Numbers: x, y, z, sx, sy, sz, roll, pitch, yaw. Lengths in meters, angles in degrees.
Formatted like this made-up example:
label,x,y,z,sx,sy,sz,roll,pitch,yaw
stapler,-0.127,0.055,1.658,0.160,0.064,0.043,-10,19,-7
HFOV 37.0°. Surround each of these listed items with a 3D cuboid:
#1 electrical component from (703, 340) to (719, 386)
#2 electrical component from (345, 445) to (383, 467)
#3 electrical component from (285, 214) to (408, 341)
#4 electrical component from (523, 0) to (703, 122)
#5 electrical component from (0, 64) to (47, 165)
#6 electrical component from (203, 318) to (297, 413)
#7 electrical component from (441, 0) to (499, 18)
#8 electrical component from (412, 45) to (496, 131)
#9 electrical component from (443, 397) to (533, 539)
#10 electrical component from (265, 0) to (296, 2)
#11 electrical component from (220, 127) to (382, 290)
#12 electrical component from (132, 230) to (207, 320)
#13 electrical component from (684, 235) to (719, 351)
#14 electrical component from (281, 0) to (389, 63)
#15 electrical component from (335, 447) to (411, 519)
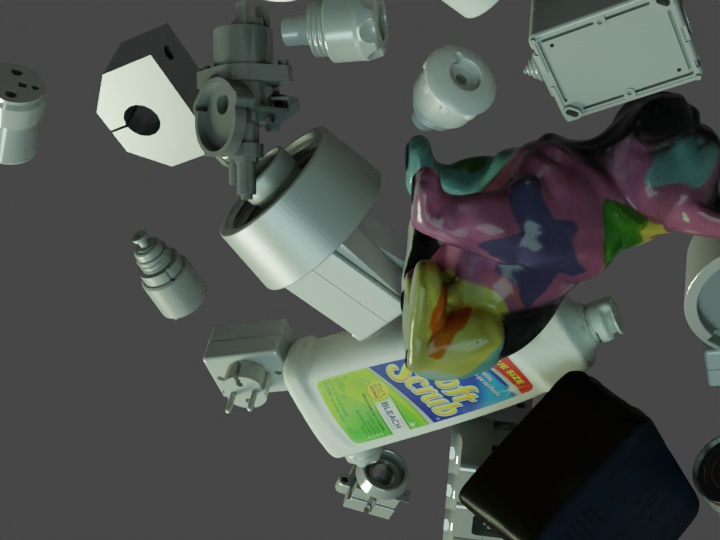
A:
label,x,y,z,sx,sy,sz,roll,pitch,yaw
electrical component,0.296,0.065,0.784,0.083,0.047,0.075,-7,131,18
electrical component,-0.001,0.138,0.925,0.035,0.035,0.061,-1,125,13
electrical component,0.000,0.000,0.773,0.096,0.061,0.061,36,130,-21
electrical component,0.139,-0.134,0.616,0.096,0.061,0.061,-16,128,25
electrical component,-0.239,-0.106,0.733,0.045,0.045,0.055,20,134,-7
electrical component,-0.089,0.084,0.861,0.066,0.076,0.047,-8,131,18
electrical component,0.058,-0.175,0.601,0.047,0.055,0.055,34,131,-24
electrical component,0.053,-0.108,0.674,0.048,0.048,0.062,25,154,-12
electrical component,0.105,0.176,0.900,0.062,0.089,0.150,6,134,6
electrical component,-0.049,-0.196,0.576,0.108,0.060,0.108,21,141,18
electrical component,-0.045,-0.047,0.710,0.108,0.108,0.060,-32,114,34
electrical component,-0.149,0.002,0.821,0.040,0.040,0.078,-12,129,22
electrical component,0.271,0.001,0.719,0.108,0.060,0.108,6,134,6
electrical component,-0.016,-0.147,0.650,0.062,0.043,0.043,-2,133,15
electrical component,0.016,0.190,0.964,0.066,0.048,0.055,17,141,-5
